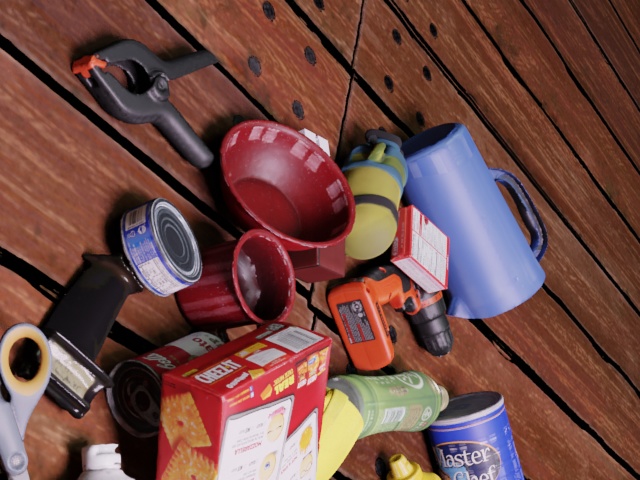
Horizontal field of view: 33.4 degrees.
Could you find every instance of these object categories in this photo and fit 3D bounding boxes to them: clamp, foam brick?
[{"bbox_3d":[-0.156,-0.151,1.011,0.171,0.039,0.120,29,55,-48],"label":"clamp"},{"bbox_3d":[-0.008,0.001,1.164,0.051,0.053,0.078,24,62,-50],"label":"foam brick"}]

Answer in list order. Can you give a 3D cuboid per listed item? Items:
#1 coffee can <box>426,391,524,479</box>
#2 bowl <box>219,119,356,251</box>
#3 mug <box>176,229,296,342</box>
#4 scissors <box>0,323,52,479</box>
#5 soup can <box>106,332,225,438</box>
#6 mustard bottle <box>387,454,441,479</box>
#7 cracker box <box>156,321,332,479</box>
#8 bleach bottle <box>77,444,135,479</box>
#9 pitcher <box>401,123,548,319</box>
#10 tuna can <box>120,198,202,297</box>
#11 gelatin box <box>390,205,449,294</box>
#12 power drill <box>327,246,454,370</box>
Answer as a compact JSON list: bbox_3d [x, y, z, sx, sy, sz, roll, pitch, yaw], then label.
[{"bbox_3d":[0.194,0.271,1.321,0.102,0.103,0.140,-22,98,-56],"label":"coffee can"},{"bbox_3d":[-0.044,-0.045,1.093,0.162,0.055,0.162,23,44,-24],"label":"bowl"},{"bbox_3d":[-0.080,0.054,1.015,0.093,0.082,0.117,-12,89,-56],"label":"mug"},{"bbox_3d":[-0.222,0.151,0.817,0.096,0.016,0.201,-36,111,-31],"label":"scissors"},{"bbox_3d":[-0.128,0.124,0.936,0.102,0.069,0.068,-19,95,-57],"label":"soup can"},{"bbox_3d":[0.125,0.330,1.242,0.096,0.058,0.191,-48,119,-50],"label":"mustard bottle"},{"bbox_3d":[-0.070,0.194,0.928,0.163,0.072,0.214,-23,124,-55],"label":"cracker box"},{"bbox_3d":[-0.172,0.286,0.825,0.102,0.068,0.251,17,63,-55],"label":"bleach bottle"},{"bbox_3d":[0.196,-0.032,1.400,0.243,0.145,0.149,63,24,-16],"label":"pitcher"},{"bbox_3d":[-0.142,0.006,0.960,0.086,0.034,0.086,56,19,-31],"label":"tuna can"},{"bbox_3d":[0.119,0.011,1.272,0.089,0.030,0.073,38,46,-40],"label":"gelatin box"},{"bbox_3d":[0.090,0.084,1.276,0.187,0.057,0.184,-36,105,-57],"label":"power drill"}]
